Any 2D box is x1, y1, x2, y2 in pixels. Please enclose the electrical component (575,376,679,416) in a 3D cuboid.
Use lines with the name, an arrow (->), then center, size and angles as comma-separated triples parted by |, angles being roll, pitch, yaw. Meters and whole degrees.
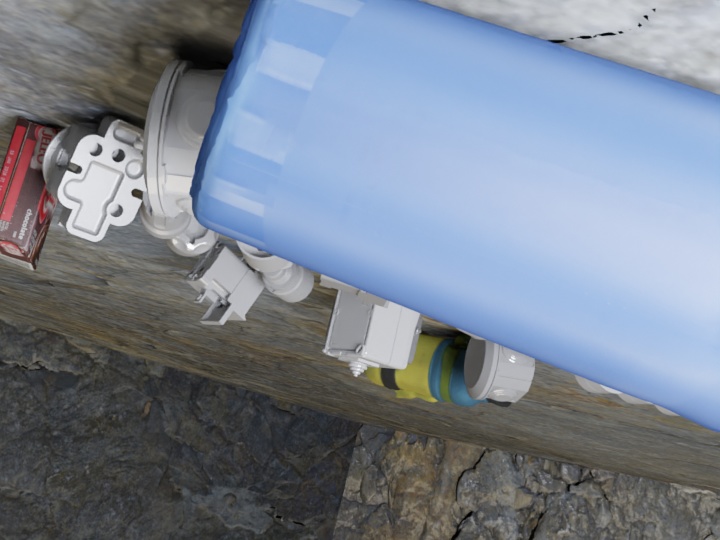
electrical component -> 0.279, 0.101, 1.013 | 0.138, 0.052, 0.074 | 17, 169, -16

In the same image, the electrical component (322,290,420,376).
electrical component -> 0.014, 0.052, 0.979 | 0.061, 0.096, 0.062 | 21, 167, -36

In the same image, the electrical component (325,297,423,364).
electrical component -> 0.020, 0.068, 1.144 | 0.096, 0.061, 0.062 | 7, 167, 30

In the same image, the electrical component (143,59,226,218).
electrical component -> -0.078, -0.065, 0.550 | 0.051, 0.080, 0.080 | 8, 169, 3

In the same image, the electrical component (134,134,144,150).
electrical component -> -0.098, -0.066, 0.649 | 0.077, 0.047, 0.066 | 18, 169, -21

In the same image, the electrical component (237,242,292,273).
electrical component -> -0.074, -0.021, 0.859 | 0.043, 0.043, 0.081 | 13, 169, 2

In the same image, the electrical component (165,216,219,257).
electrical component -> -0.141, -0.032, 0.886 | 0.043, 0.043, 0.062 | 17, 169, -17

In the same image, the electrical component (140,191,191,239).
electrical component -> -0.149, -0.049, 0.825 | 0.040, 0.040, 0.046 | 15, 163, -6

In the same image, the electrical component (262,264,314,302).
electrical component -> -0.071, 0.004, 0.987 | 0.040, 0.040, 0.078 | 10, 168, 19

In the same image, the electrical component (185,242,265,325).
electrical component -> -0.128, 0.011, 1.027 | 0.064, 0.081, 0.042 | 46, 154, -26

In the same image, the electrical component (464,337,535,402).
electrical component -> 0.139, 0.093, 1.081 | 0.051, 0.080, 0.080 | 11, 170, -12

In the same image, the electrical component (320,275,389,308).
electrical component -> 0.000, 0.000, 0.878 | 0.064, 0.042, 0.081 | 16, 169, -1

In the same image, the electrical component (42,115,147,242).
electrical component -> -0.173, -0.064, 0.701 | 0.058, 0.078, 0.057 | 22, -175, -35

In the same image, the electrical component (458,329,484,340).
electrical component -> 0.095, 0.033, 0.924 | 0.043, 0.043, 0.062 | 3, 163, 44
